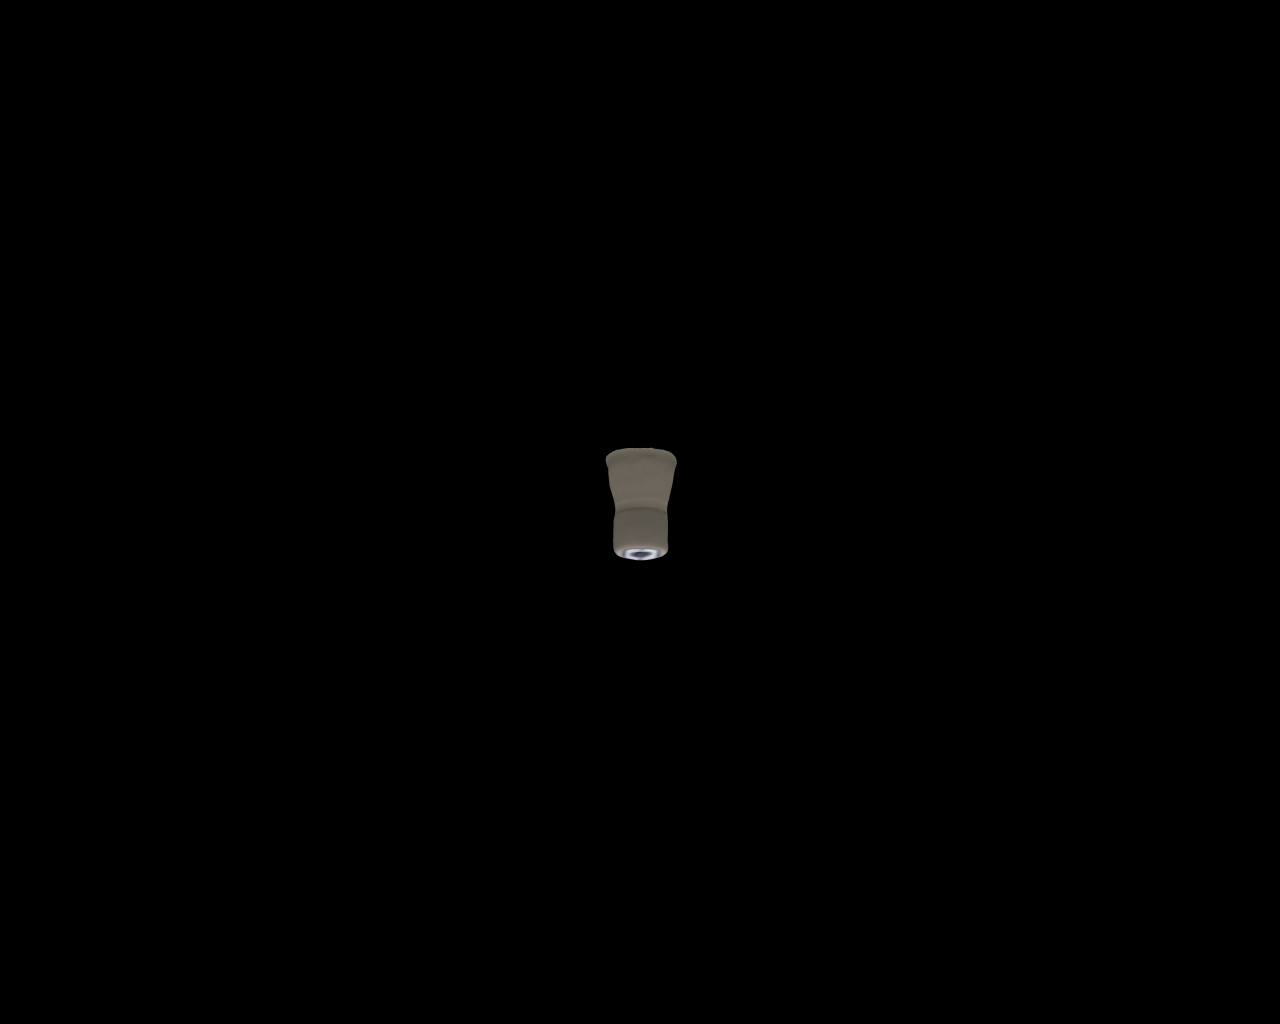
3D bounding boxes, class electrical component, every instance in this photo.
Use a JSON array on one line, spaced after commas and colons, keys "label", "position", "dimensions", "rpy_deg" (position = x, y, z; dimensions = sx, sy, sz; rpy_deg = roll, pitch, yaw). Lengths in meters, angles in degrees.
[{"label": "electrical component", "position": [0.001, -0.003, 0.650], "dimensions": [0.044, 0.065, 0.044], "rpy_deg": [0, -17, 0]}]
